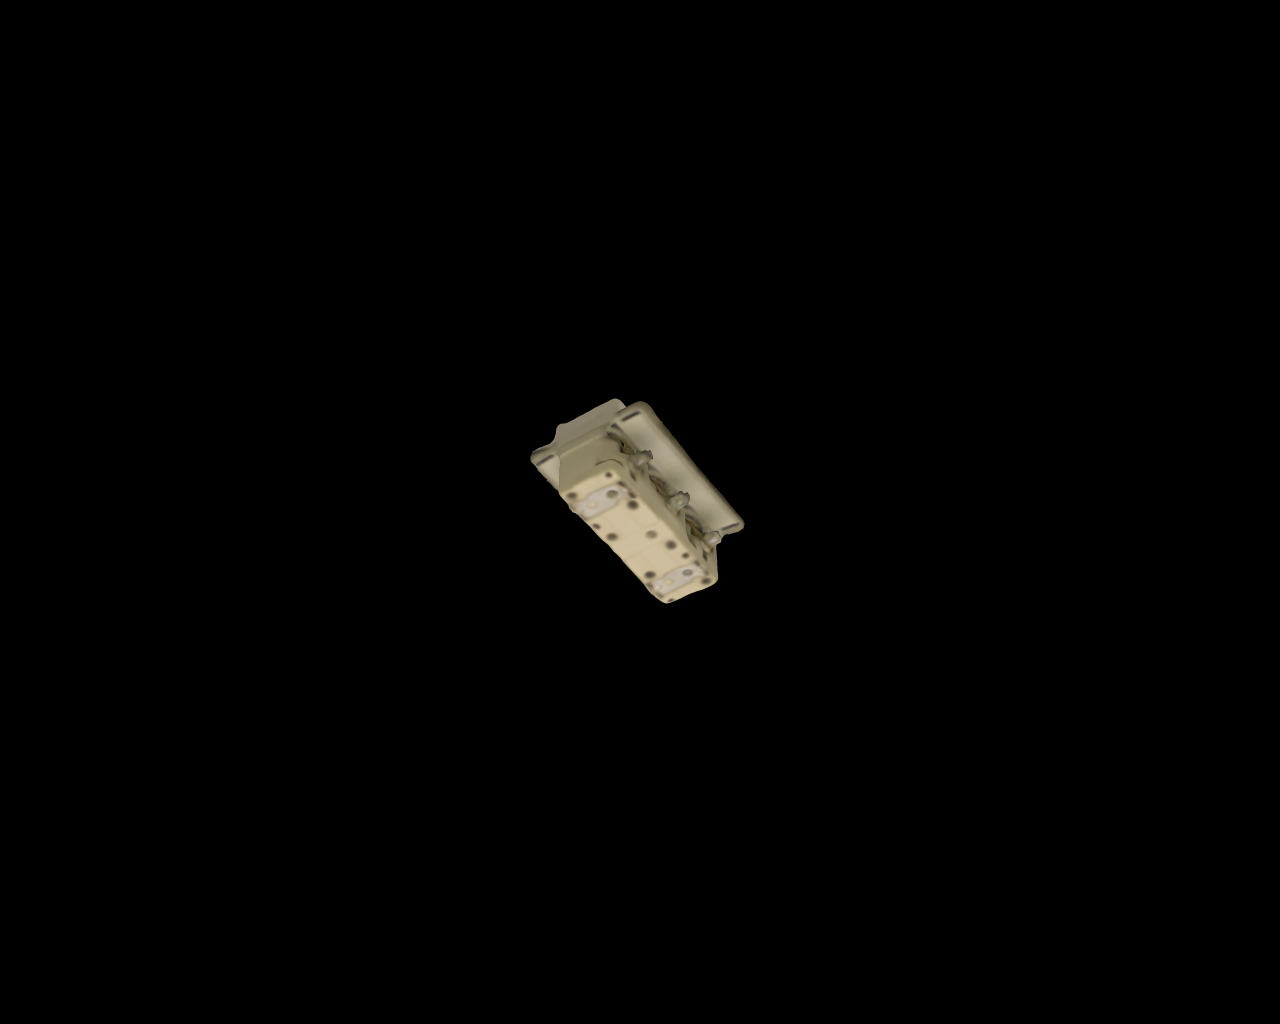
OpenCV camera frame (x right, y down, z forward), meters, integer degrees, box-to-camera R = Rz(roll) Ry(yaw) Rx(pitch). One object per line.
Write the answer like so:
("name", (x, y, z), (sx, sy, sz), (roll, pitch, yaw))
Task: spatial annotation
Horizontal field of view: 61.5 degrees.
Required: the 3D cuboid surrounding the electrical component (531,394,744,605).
("electrical component", (0.001, -0.003, 0.650), (0.078, 0.063, 0.121), (-24, -50, 22))
